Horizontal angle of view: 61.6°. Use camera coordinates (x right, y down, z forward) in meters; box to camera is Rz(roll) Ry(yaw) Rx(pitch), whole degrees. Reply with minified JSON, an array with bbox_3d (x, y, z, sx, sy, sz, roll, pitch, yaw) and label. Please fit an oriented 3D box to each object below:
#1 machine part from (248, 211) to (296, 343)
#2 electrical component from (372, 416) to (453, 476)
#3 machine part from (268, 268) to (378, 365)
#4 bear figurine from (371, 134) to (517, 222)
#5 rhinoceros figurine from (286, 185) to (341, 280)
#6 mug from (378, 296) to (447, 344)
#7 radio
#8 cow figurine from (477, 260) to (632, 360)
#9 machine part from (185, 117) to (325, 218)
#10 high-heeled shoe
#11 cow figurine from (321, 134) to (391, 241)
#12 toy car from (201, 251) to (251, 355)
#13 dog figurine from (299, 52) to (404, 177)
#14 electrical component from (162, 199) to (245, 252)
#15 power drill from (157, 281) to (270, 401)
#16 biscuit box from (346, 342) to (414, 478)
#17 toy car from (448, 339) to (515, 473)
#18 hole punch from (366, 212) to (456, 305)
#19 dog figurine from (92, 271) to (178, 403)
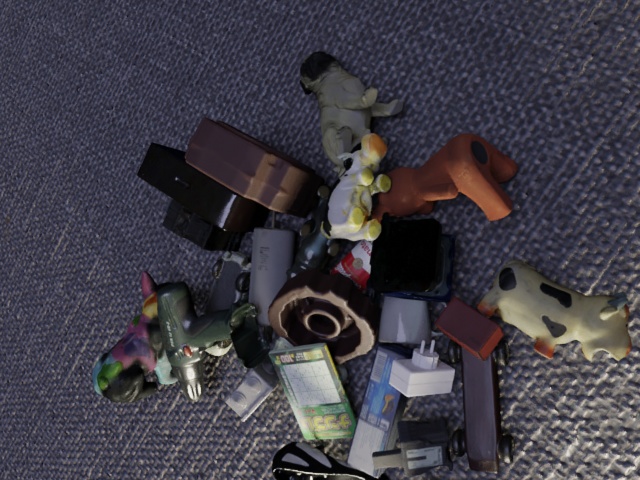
[{"bbox_3d":[-0.086,0.064,0.953,0.079,0.079,0.243,5,90,25],"label":"machine part"},{"bbox_3d":[0.139,0.318,0.818,0.119,0.048,0.074,-12,111,6],"label":"electrical component"},{"bbox_3d":[0.007,0.125,0.871,0.180,0.056,0.179,11,130,13],"label":"machine part"},{"bbox_3d":[0.182,-0.076,0.827,0.132,0.120,0.196,36,139,-18],"label":"bear figurine"},{"bbox_3d":[-0.002,-0.003,0.903,0.073,0.112,0.190,24,84,-4],"label":"rhinoceros figurine"},{"bbox_3d":[0.146,0.109,0.843,0.110,0.080,0.107,-2,82,17],"label":"mug"},{"bbox_3d":[-0.209,-0.095,0.990,0.230,0.131,0.073,32,101,23],"label":"radio"},{"bbox_3d":[0.336,0.098,0.752,0.195,0.085,0.127,35,108,24],"label":"cow figurine"},{"bbox_3d":[-0.106,-0.122,0.904,0.202,0.201,0.087,29,98,24],"label":"machine part"},{"bbox_3d":[0.038,0.406,0.840,0.249,0.145,0.086,35,103,24],"label":"high-heeled shoe"},{"bbox_3d":[0.054,-0.080,0.832,0.098,0.068,0.167,-9,61,48],"label":"cow figurine"},{"bbox_3d":[-0.176,0.117,1.001,0.074,0.056,0.201,24,101,23],"label":"toy car"},{"bbox_3d":[0.021,-0.216,0.918,0.191,0.121,0.172,38,100,36],"label":"dog figurine"},{"bbox_3d":[-0.222,-0.031,1.002,0.134,0.115,0.058,30,98,22],"label":"electrical component"},{"bbox_3d":[-0.190,0.181,0.938,0.207,0.086,0.231,-7,103,39],"label":"power drill"},{"bbox_3d":[0.102,0.267,0.863,0.059,0.062,0.202,17,94,26],"label":"biscuit box"},{"bbox_3d":[0.242,0.238,0.803,0.089,0.053,0.202,-7,80,29],"label":"toy car"},{"bbox_3d":[0.139,0.033,0.799,0.116,0.092,0.142,-2,75,37],"label":"hole punch"},{"bbox_3d":[-0.334,0.175,1.017,0.109,0.191,0.219,22,112,31],"label":"dog figurine"}]
